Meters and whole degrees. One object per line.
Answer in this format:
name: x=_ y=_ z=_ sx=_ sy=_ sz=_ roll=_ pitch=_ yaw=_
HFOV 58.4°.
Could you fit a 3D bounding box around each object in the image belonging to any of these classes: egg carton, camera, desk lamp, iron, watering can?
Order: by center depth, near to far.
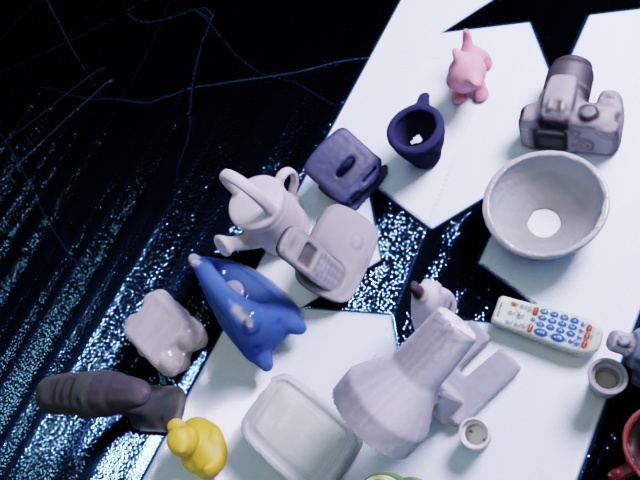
desk lamp: x=0.135 y=0.172 z=0.720 sx=0.203 sy=0.214 sz=0.117 roll=-44 pitch=58 yaw=-1
camera: x=0.382 y=-0.211 z=0.857 sx=0.142 sy=0.101 sz=0.137 roll=11 pitch=72 yaw=27
iron: x=-0.146 y=0.086 z=0.920 sx=0.119 sy=0.142 sz=0.257 roll=-48 pitch=58 yaw=-3
watering can: x=-0.100 y=-0.048 z=0.930 sx=0.100 sy=0.195 sz=0.173 roll=9 pitch=71 yaw=26
egg carton: x=-0.265 y=0.158 z=0.979 sx=0.150 sy=0.070 sz=0.107 roll=33 pitch=83 yaw=31

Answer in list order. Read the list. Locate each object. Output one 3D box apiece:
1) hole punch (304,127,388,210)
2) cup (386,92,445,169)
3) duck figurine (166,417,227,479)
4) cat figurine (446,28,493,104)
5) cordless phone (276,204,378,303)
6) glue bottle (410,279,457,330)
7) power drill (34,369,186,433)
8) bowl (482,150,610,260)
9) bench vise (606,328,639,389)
hole punch: x=0.045 y=-0.119 z=0.963 sx=0.109 sy=0.091 sz=0.100 roll=-48 pitch=58 yaw=-3
cup: x=0.166 y=-0.170 z=0.933 sx=0.091 sy=0.095 sz=0.118 roll=6 pitch=70 yaw=25
duck figurine: x=-0.195 y=0.313 z=0.869 sx=0.077 sy=0.086 sz=0.104 roll=-44 pitch=58 yaw=-1
cat figurine: x=0.242 y=-0.286 z=0.940 sx=0.067 sy=0.118 sz=0.128 roll=-1 pitch=67 yaw=23
cordless phone: x=0.008 y=0.003 z=0.867 sx=0.093 sy=0.185 sz=0.148 roll=16 pitch=74 yaw=28
glue bottle: x=0.147 y=0.088 z=0.777 sx=0.037 sy=0.174 sz=0.078 roll=17 pitch=75 yaw=28
power drill: x=-0.302 y=0.244 z=0.874 sx=0.229 sy=0.209 sz=0.075 roll=-5 pitch=65 yaw=21
bowl: x=0.321 y=-0.040 z=0.820 sx=0.167 sy=0.075 sz=0.167 roll=-9 pitch=64 yaw=19
bench vise: x=0.426 y=0.140 z=0.609 sx=0.207 sy=0.220 sz=0.121 roll=-7 pitch=65 yaw=20
